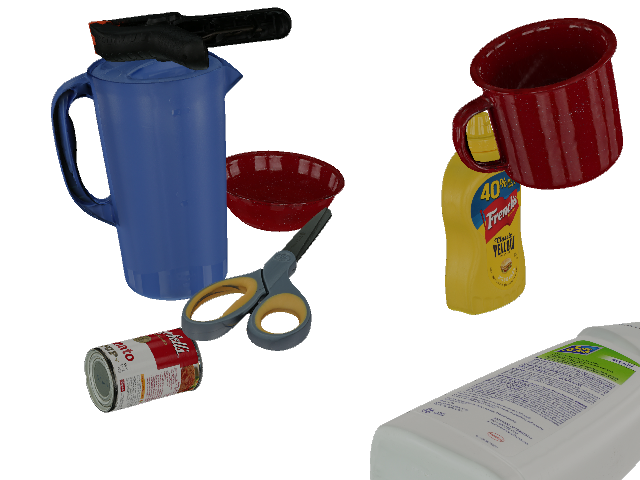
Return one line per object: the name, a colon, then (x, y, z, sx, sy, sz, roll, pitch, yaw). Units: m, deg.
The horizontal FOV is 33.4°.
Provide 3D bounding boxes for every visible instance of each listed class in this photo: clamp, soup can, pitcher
clamp: (-0.111, -0.165, 0.854, 0.172, 0.039, 0.120, 15, 25, 40)
soup can: (-0.182, 0.132, 1.094, 0.102, 0.068, 0.069, -11, 6, -37)
pitcher: (-0.165, -0.065, 1.075, 0.149, 0.243, 0.144, 11, 27, 26)

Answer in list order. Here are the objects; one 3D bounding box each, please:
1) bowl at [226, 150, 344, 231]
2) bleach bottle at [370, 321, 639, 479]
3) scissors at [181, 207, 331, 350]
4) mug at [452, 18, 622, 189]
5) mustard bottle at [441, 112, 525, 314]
bowl: (-0.054, -0.054, 1.288, 0.162, 0.055, 0.162, 4, 26, -2)
bleach bottle: (0.147, 0.100, 0.603, 0.250, 0.068, 0.103, -18, 27, -39)
scissors: (-0.016, 0.027, 0.775, 0.096, 0.016, 0.201, 22, 35, 31)
mug: (0.141, -0.082, 0.697, 0.117, 0.081, 0.093, -26, 34, -8)
mustard bottle: (0.159, -0.030, 1.044, 0.096, 0.191, 0.058, -21, 23, -39)
